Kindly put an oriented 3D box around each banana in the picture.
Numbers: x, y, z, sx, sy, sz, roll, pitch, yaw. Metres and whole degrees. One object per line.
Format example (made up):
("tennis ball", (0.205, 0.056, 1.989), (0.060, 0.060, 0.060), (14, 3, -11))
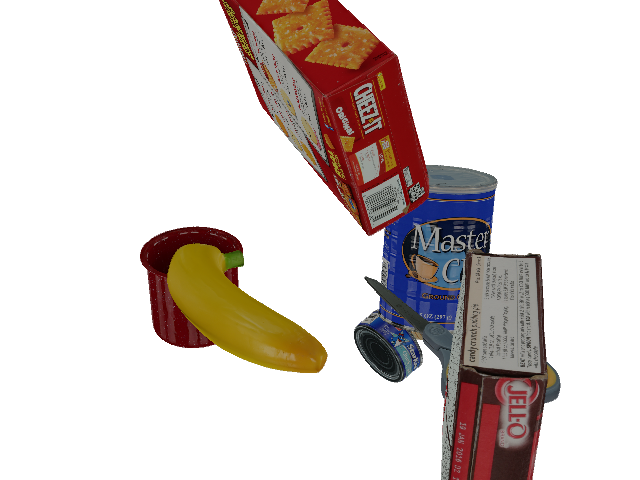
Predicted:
("banana", (-0.058, 0.036, 0.686), (0.069, 0.037, 0.198), (-7, 22, -18))

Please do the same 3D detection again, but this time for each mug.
("mug", (-0.110, 0.050, 0.973), (0.093, 0.081, 0.117), (-18, 35, -28))

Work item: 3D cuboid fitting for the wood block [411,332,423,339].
("wood block", (0.167, 0.067, 1.629), (0.091, 0.090, 0.206), (4, 22, 11))

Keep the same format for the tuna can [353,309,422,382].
("tuna can", (0.079, 0.127, 1.273), (0.033, 0.086, 0.086), (-37, 17, -25))

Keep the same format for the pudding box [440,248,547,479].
("pudding box", (0.075, 0.067, 0.466), (0.039, 0.090, 0.113), (6, 25, 5))

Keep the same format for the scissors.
("scissors", (0.109, 0.075, 0.815), (0.096, 0.016, 0.202), (-6, 31, -15))

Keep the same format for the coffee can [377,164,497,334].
("coffee can", (0.110, 0.006, 1.013), (0.103, 0.140, 0.103), (3, 15, -1))

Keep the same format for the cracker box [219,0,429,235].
("cracker box", (0.000, -0.132, 0.885), (0.072, 0.164, 0.214), (-30, 49, -8))
